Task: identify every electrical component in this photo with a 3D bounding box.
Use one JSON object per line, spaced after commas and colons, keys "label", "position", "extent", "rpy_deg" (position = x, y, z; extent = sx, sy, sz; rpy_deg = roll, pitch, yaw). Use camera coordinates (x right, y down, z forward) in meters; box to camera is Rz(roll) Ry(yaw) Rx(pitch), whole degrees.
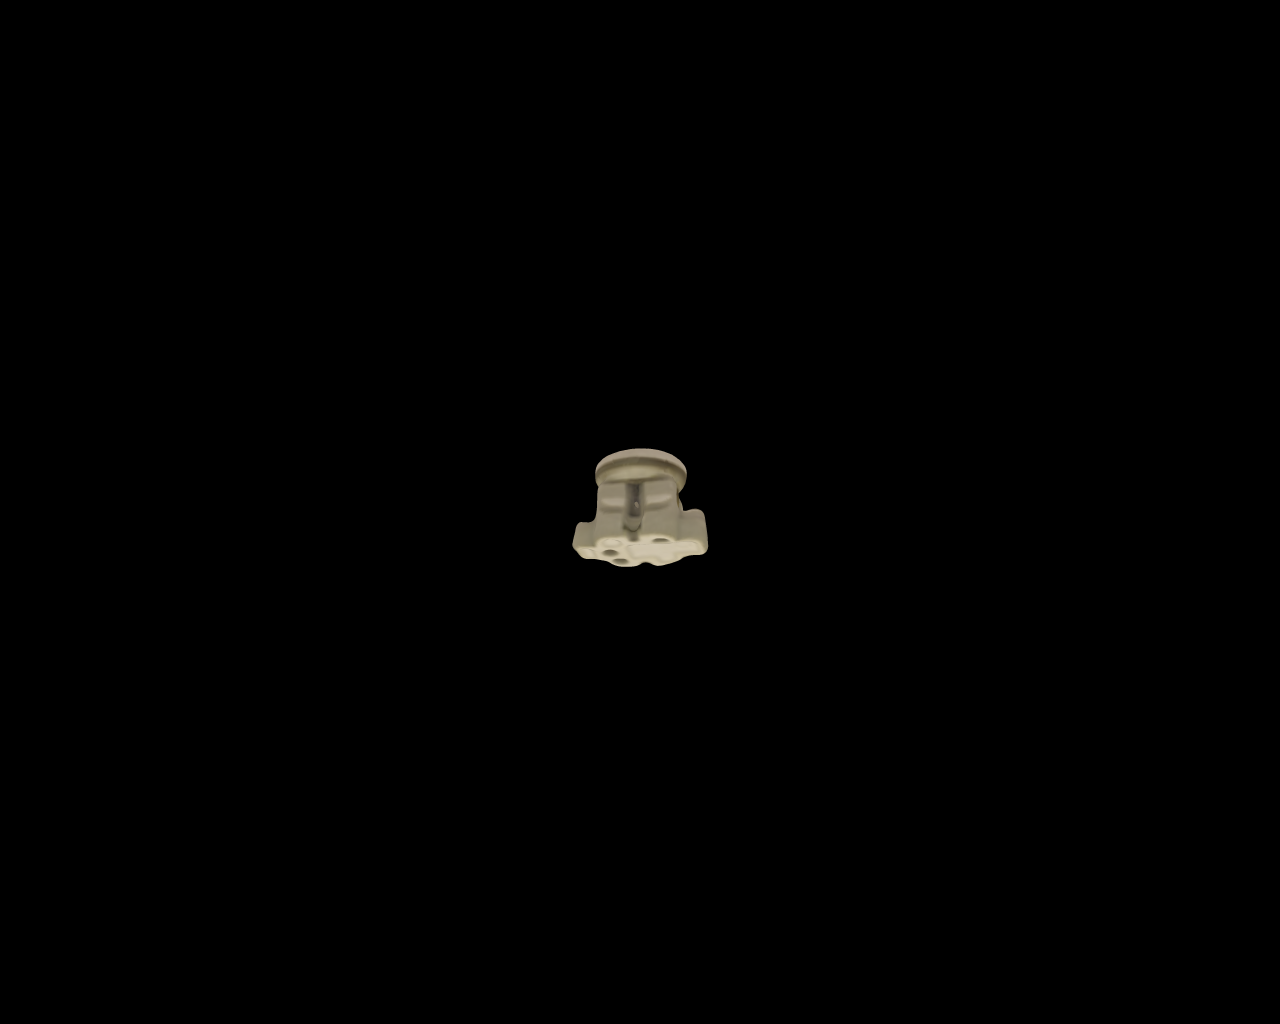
{"label": "electrical component", "position": [0.001, -0.003, 0.650], "extent": [0.078, 0.057, 0.058], "rpy_deg": [-4, -24, 9]}
